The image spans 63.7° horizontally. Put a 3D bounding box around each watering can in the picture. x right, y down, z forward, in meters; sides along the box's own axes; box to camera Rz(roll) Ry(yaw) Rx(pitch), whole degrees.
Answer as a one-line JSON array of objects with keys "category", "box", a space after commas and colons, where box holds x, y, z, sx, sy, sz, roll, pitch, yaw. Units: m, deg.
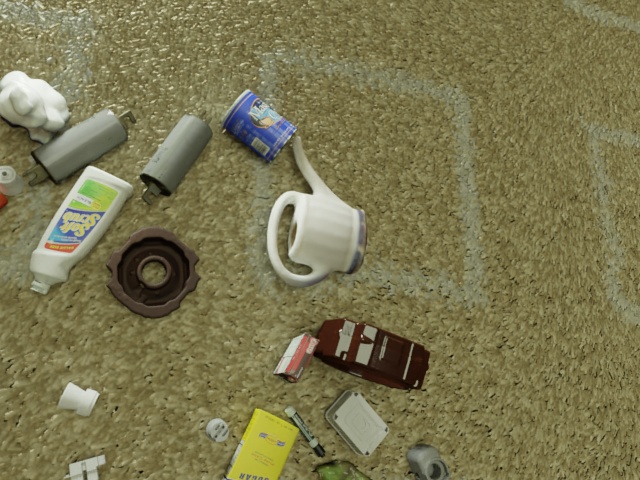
[{"category": "watering can", "box": [0.003, -0.058, 1.145, 0.224, 0.102, 0.353, 15, 68, -16]}]

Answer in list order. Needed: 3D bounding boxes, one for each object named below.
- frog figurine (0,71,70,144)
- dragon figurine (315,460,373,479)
[{"category": "frog figurine", "box": [-0.548, -0.263, 0.976, 0.124, 0.157, 0.137, -36, 90, -26]}, {"category": "dragon figurine", "box": [0.030, 0.558, 0.990, 0.409, 0.119, 0.248, 10, 55, -17]}]
